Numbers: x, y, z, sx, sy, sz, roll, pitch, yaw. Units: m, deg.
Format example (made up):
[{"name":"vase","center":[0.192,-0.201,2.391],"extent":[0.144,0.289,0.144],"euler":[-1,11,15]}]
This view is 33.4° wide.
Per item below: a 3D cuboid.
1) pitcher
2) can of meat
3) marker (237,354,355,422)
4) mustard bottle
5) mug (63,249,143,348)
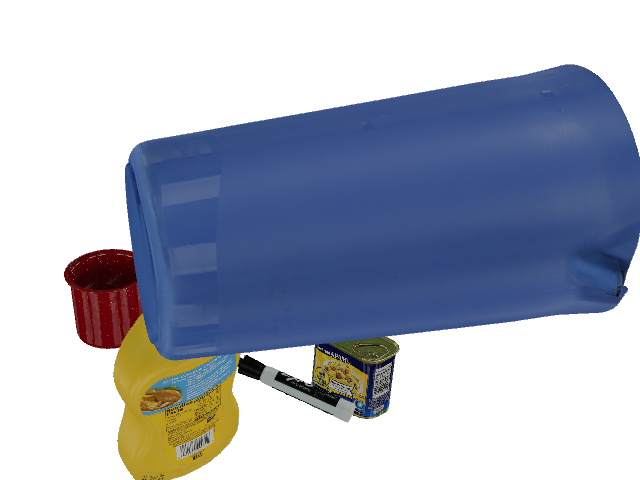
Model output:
[{"name":"pitcher","center":[0.025,-0.016,0.552],"extent":[0.242,0.145,0.149],"euler":[-8,-8,-13]},{"name":"can of meat","center":[0.038,0.148,1.236],"extent":[0.102,0.084,0.057],"euler":[25,31,36]},{"name":"marker","center":[-0.025,0.138,1.007],"extent":[0.121,0.020,0.020],"euler":[23,5,11]},{"name":"mustard bottle","center":[-0.105,0.098,0.787],"extent":[0.096,0.192,0.058],"euler":[-22,52,-26]},{"name":"mug","center":[-0.244,0.063,1.201],"extent":[0.117,0.081,0.093],"euler":[23,37,35]}]
